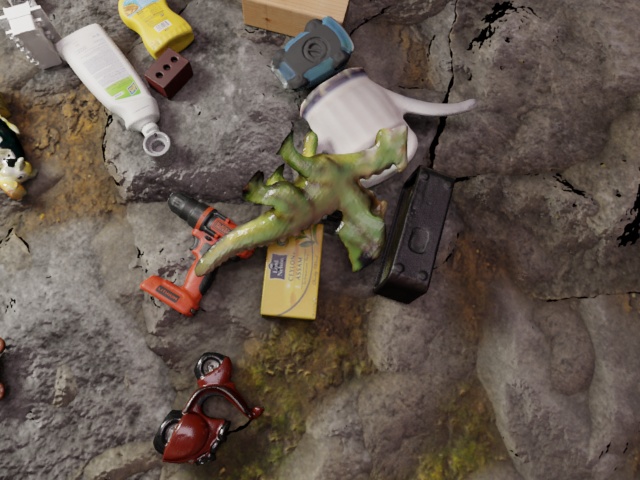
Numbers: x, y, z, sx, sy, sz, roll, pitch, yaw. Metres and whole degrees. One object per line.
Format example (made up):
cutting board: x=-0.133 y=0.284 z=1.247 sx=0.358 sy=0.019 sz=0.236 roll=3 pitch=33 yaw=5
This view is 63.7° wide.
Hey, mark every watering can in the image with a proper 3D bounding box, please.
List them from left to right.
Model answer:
watering can: x=0.111 y=-0.237 z=0.988 sx=0.349 sy=0.103 sz=0.226 roll=-34 pitch=79 yaw=-10

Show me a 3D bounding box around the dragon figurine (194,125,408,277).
dragon figurine: x=0.003 y=-0.044 z=0.868 sx=0.243 sy=0.121 sz=0.412 roll=36 pitch=86 yaw=3
